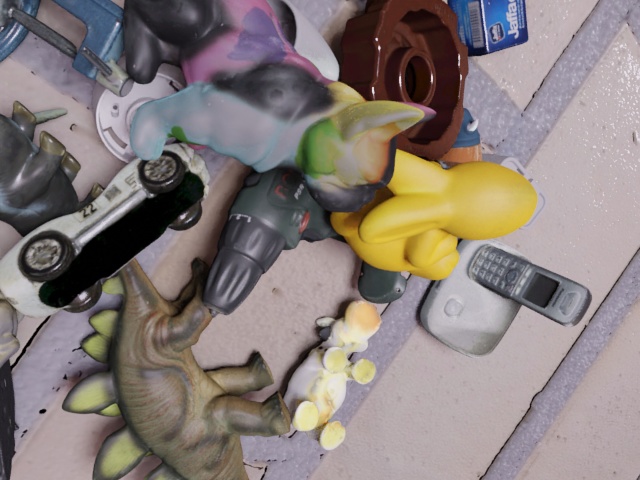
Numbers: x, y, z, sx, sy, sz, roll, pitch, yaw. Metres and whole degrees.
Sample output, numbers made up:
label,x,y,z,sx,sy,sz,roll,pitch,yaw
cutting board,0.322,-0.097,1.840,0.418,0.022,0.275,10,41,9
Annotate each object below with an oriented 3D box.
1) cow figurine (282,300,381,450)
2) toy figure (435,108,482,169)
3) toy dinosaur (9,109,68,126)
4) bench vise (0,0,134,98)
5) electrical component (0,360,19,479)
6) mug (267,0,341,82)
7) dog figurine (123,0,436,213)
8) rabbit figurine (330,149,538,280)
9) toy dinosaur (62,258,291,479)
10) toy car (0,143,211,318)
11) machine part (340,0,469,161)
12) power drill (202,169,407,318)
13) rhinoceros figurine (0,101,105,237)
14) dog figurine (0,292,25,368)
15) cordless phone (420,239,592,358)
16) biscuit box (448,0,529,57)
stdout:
label,x,y,z,sx,sy,sz,roll,pitch,yaw
cow figurine,0.011,0.148,0.632,0.068,0.098,0.167,36,70,-20
toy figure,0.157,-0.077,0.638,0.058,0.064,0.154,0,104,-65
toy dinosaur,-0.418,-0.049,0.393,0.405,0.131,0.192,7,118,-31
bench vise,-0.232,-0.203,0.401,0.240,0.129,0.223,35,97,-1
electrical component,-0.309,0.158,0.474,0.058,0.134,0.114,-8,107,-22
mug,-0.033,-0.181,0.523,0.081,0.110,0.107,-43,154,19
dog figurine,-0.025,-0.119,0.406,0.219,0.108,0.191,5,102,16
rabbit figurine,0.101,-0.035,0.486,0.162,0.173,0.122,15,77,-38
toy dinosaur,-0.139,0.189,0.572,0.199,0.105,0.470,-26,103,-6
toy car,-0.180,-0.011,0.472,0.202,0.056,0.073,-42,153,-19
machine part,0.089,-0.167,0.561,0.179,0.056,0.179,-12,107,-44
power drill,-0.001,-0.002,0.561,0.207,0.086,0.232,26,69,-26
rhinoceros figurine,-0.257,-0.051,0.428,0.112,0.073,0.190,-45,159,-5
dog figurine,-0.311,0.019,0.401,0.121,0.172,0.190,9,111,11
cordless phone,0.220,0.084,0.638,0.088,0.184,0.146,29,91,-30
biscuit box,0.176,-0.308,0.586,0.063,0.059,0.202,-19,110,-16
